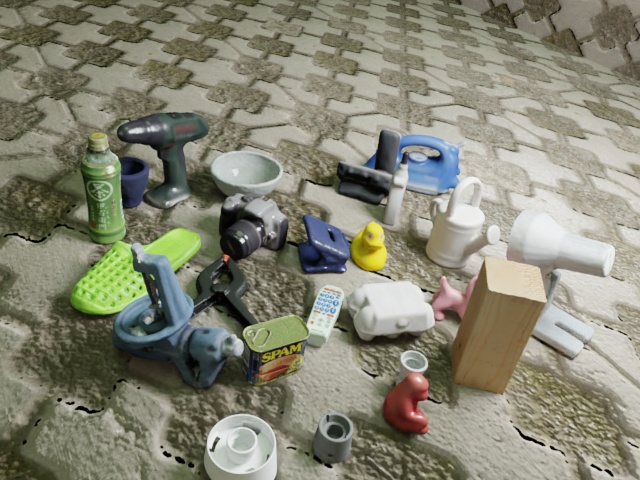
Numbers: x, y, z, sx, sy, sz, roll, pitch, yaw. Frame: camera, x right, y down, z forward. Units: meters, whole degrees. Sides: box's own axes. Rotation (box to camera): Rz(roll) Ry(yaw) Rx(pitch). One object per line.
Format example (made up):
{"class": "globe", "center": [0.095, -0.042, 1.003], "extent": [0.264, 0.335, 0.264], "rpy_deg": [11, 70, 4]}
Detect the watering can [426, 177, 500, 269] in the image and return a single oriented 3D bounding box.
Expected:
{"class": "watering can", "center": [0.299, -0.041, 1.200], "extent": [0.172, 0.194, 0.101], "rpy_deg": [26, 39, 22]}

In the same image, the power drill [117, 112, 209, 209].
{"class": "power drill", "center": [-0.334, -0.179, 1.235], "extent": [0.075, 0.208, 0.230], "rpy_deg": [26, 39, 22]}

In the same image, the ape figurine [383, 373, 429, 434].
{"class": "ape figurine", "center": [0.137, 0.239, 0.862], "extent": [0.076, 0.092, 0.078], "rpy_deg": [15, 36, 8]}

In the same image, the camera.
{"class": "camera", "center": [-0.153, -0.030, 1.162], "extent": [0.143, 0.101, 0.137], "rpy_deg": [23, 38, 19]}

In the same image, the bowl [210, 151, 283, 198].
{"class": "bowl", "center": [-0.171, -0.139, 1.331], "extent": [0.167, 0.075, 0.167], "rpy_deg": [6, 35, -4]}

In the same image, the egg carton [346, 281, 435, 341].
{"class": "egg carton", "center": [0.126, 0.129, 1.032], "extent": [0.150, 0.069, 0.107], "rpy_deg": [-3, 37, -17]}

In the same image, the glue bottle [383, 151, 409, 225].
{"class": "glue bottle", "center": [0.178, -0.123, 1.304], "extent": [0.037, 0.173, 0.078], "rpy_deg": [13, 36, 5]}

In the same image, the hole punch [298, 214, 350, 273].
{"class": "hole punch", "center": [0.011, 0.004, 1.160], "extent": [0.101, 0.091, 0.108], "rpy_deg": [0, 36, -13]}

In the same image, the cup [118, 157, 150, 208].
{"class": "cup", "center": [-0.425, -0.119, 1.228], "extent": [0.118, 0.095, 0.091], "rpy_deg": [4, 36, -8]}

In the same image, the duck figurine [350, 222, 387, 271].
{"class": "duck figurine", "center": [0.106, 0.002, 1.190], "extent": [0.077, 0.086, 0.104], "rpy_deg": [0, 36, -13]}

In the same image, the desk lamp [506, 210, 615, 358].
{"class": "desk lamp", "center": [0.435, 0.070, 1.061], "extent": [0.202, 0.213, 0.118], "rpy_deg": [32, 41, 29]}

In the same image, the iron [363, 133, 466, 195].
{"class": "iron", "center": [0.243, -0.213, 1.472], "extent": [0.258, 0.141, 0.118], "rpy_deg": [12, 35, 3]}

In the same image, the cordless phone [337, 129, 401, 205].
{"class": "cordless phone", "center": [0.119, -0.192, 1.377], "extent": [0.147, 0.185, 0.094], "rpy_deg": [15, 36, 9]}

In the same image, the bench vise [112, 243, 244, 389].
{"class": "bench vise", "center": [-0.212, 0.105, 0.857], "extent": [0.207, 0.220, 0.121], "rpy_deg": [6, 35, -4]}

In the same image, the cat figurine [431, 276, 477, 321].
{"class": "cat figurine", "center": [0.278, 0.100, 1.065], "extent": [0.127, 0.118, 0.067], "rpy_deg": [14, 36, 6]}
